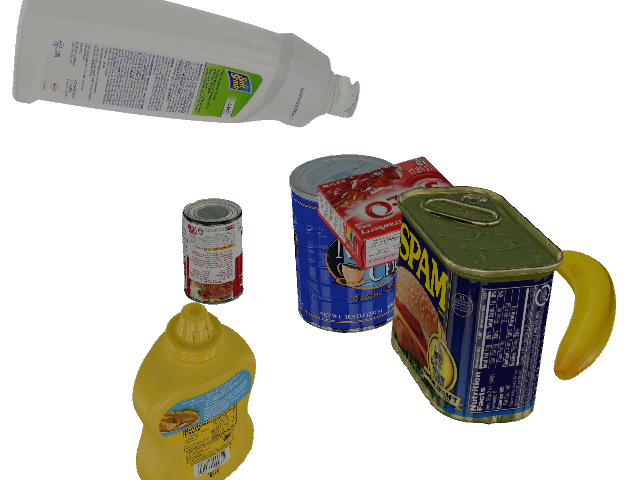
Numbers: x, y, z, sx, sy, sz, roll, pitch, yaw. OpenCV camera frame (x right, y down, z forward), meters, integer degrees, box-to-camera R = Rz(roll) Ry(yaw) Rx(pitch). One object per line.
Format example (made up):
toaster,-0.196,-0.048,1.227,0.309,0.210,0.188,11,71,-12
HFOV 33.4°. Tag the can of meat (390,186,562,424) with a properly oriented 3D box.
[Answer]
can of meat,0.072,0.030,0.528,0.057,0.084,0.102,-4,25,-14

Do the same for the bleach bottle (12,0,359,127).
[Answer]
bleach bottle,-0.097,-0.127,0.799,0.250,0.068,0.103,11,-33,-12

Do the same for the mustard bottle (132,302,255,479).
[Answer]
mustard bottle,-0.095,0.116,0.805,0.096,0.192,0.058,-23,53,-26

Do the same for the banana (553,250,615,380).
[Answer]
banana,0.244,0.061,1.001,0.070,0.037,0.197,-26,24,18

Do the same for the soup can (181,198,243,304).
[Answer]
soup can,-0.122,0.011,1.205,0.068,0.102,0.068,1,26,-1

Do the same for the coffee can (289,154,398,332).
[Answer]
coffee can,0.025,0.002,1.015,0.103,0.140,0.103,-2,27,1

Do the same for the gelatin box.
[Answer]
gelatin box,0.052,-0.021,0.742,0.089,0.030,0.073,-16,39,-18
